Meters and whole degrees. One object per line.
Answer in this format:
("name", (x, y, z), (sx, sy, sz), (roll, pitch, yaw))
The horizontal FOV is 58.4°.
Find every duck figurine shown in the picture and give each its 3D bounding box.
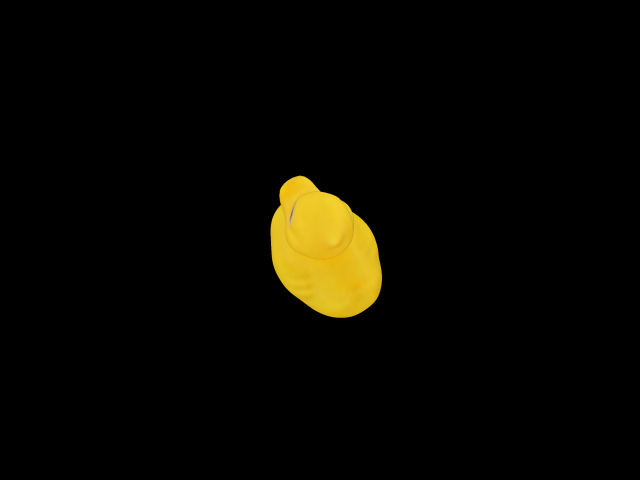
("duck figurine", (0.004, 0.001, 0.400), (0.077, 0.086, 0.104), (-30, 74, -9))
